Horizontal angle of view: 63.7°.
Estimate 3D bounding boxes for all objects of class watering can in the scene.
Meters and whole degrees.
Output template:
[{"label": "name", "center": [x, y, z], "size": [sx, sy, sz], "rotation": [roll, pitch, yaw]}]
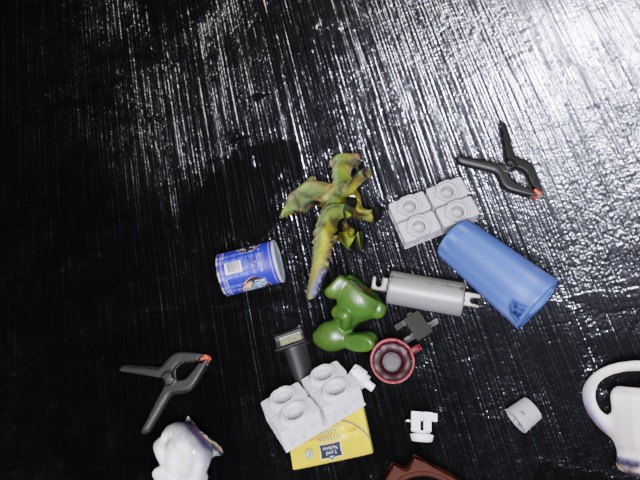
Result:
[{"label": "watering can", "center": [0.692, 0.348, 0.977], "size": [0.347, 0.103, 0.227], "rotation": [-4, 72, 31]}]

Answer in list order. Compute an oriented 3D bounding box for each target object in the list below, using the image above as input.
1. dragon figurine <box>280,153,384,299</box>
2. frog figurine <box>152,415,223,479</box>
[{"label": "dragon figurine", "center": [0.004, -0.062, 1.232], "size": [0.244, 0.120, 0.416], "rotation": [13, 60, 44]}, {"label": "frog figurine", "center": [-0.299, 0.469, 1.081], "size": [0.137, 0.121, 0.161], "rotation": [43, 69, -1]}]
